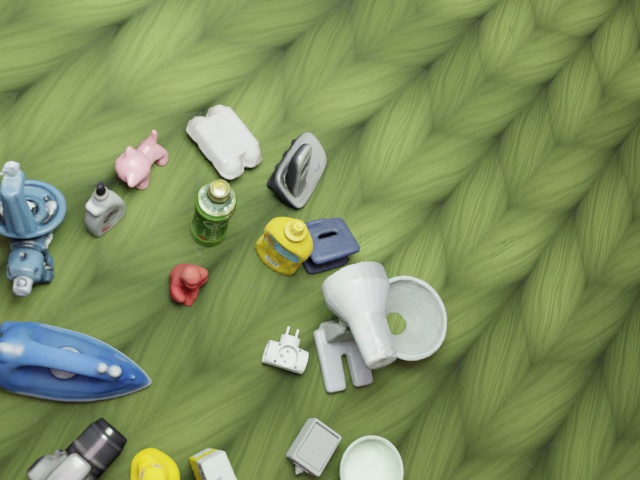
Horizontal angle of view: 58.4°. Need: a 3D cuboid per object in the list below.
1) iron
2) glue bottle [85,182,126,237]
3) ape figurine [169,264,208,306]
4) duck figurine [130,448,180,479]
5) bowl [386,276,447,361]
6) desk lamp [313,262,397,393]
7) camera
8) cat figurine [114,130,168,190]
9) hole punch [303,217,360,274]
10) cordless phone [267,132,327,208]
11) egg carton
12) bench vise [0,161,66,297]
[{"bbox_3d":[-0.401,0.199,0.923,0.259,0.141,0.119,14,69,-12],"label":"iron"},{"bbox_3d":[-0.377,-0.062,0.996,0.037,0.173,0.078,38,66,-2],"label":"glue bottle"},{"bbox_3d":[-0.238,0.072,1.039,0.078,0.092,0.076,-25,81,-22],"label":"ape figurine"},{"bbox_3d":[-0.267,0.392,0.932,0.078,0.086,0.104,-27,82,-22],"label":"duck figurine"},{"bbox_3d":[0.164,0.160,1.142,0.168,0.074,0.167,5,72,-15],"label":"bowl"},{"bbox_3d":[0.067,0.161,1.037,0.118,0.213,0.203,-8,75,-19],"label":"desk lamp"},{"bbox_3d":[-0.363,0.364,0.904,0.143,0.100,0.137,42,66,0],"label":"camera"},{"bbox_3d":[-0.336,-0.150,1.067,0.067,0.117,0.128,30,67,-6],"label":"cat figurine"},{"bbox_3d":[0.010,0.004,1.137,0.109,0.091,0.101,-16,78,-21],"label":"hole punch"},{"bbox_3d":[-0.029,-0.157,1.125,0.094,0.185,0.148,28,67,-6],"label":"cordless phone"},{"bbox_3d":[-0.190,-0.197,1.152,0.107,0.069,0.150,-38,87,-23],"label":"egg carton"},{"bbox_3d":[-0.469,-0.024,0.931,0.122,0.219,0.207,-18,79,-21],"label":"bench vise"}]
